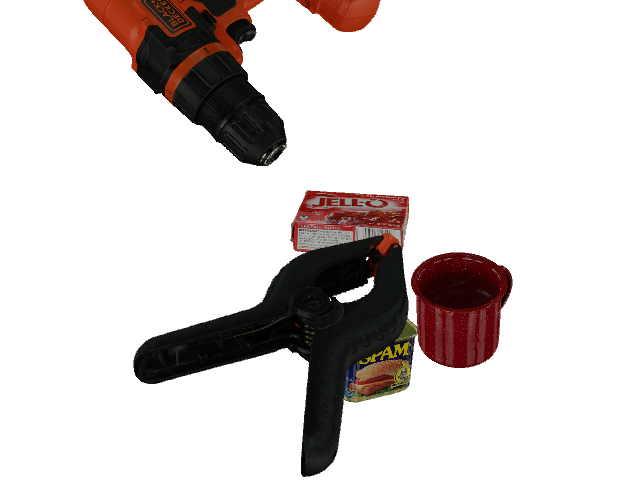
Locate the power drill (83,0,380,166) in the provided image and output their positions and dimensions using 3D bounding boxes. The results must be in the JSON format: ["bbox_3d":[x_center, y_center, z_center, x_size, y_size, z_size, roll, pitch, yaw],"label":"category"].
[{"bbox_3d":[-0.044,-0.152,0.747,0.187,0.184,0.057,-35,-14,-35],"label":"power drill"}]

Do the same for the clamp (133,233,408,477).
[{"bbox_3d":[0.000,0.054,0.570,0.120,0.039,0.171,36,51,28],"label":"clamp"}]

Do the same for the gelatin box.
[{"bbox_3d":[0.025,-0.015,0.870,0.089,0.030,0.073,4,23,7],"label":"gelatin box"}]

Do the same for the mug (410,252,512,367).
[{"bbox_3d":[0.146,0.066,1.062,0.117,0.081,0.093,-29,43,-29],"label":"mug"}]

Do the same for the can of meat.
[{"bbox_3d":[0.066,0.146,1.320,0.102,0.084,0.057,-9,28,-24],"label":"can of meat"}]
